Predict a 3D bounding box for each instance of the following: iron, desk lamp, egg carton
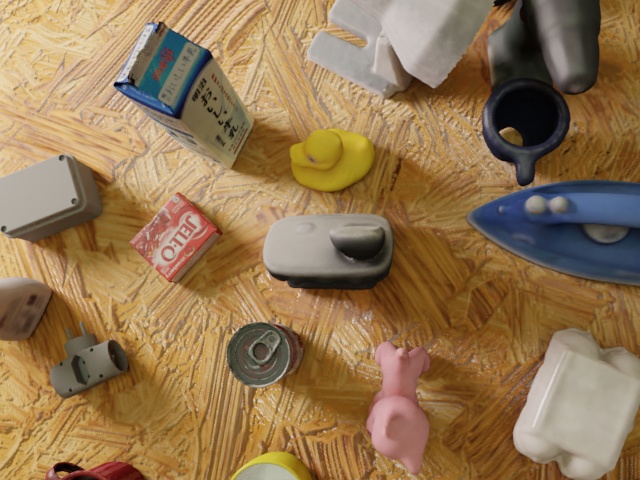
[{"bbox_3d":[0.294,-0.021,0.607,0.258,0.141,0.119,6,82,7],"label":"iron"},{"bbox_3d":[0.078,-0.239,0.627,0.203,0.213,0.118,28,85,10],"label":"desk lamp"},{"bbox_3d":[0.278,0.176,0.614,0.107,0.069,0.150,23,84,9],"label":"egg carton"}]

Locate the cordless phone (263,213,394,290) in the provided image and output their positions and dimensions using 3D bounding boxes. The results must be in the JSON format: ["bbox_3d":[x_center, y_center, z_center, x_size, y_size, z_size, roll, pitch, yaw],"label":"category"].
[{"bbox_3d":[0.006,0.002,0.612,0.147,0.185,0.094,-4,81,6],"label":"cordless phone"}]

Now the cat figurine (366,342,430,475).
[{"bbox_3d":[0.085,0.175,0.610,0.067,0.118,0.128,5,82,7],"label":"cat figurine"}]

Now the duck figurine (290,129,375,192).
[{"bbox_3d":[0.012,-0.103,0.678,0.104,0.086,0.077,-9,80,5],"label":"duck figurine"}]

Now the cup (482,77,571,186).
[{"bbox_3d":[0.225,-0.111,0.652,0.091,0.095,0.118,0,81,6],"label":"cup"}]

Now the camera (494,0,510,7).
[{"bbox_3d":[0.192,-0.363,0.691,0.143,0.101,0.137,0,81,6],"label":"camera"}]

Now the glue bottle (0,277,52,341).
[{"bbox_3d":[-0.377,0.076,0.647,0.037,0.173,0.078,25,85,10],"label":"glue bottle"}]

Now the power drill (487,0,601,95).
[{"bbox_3d":[0.236,-0.229,0.611,0.075,0.208,0.230,-4,81,6],"label":"power drill"}]
